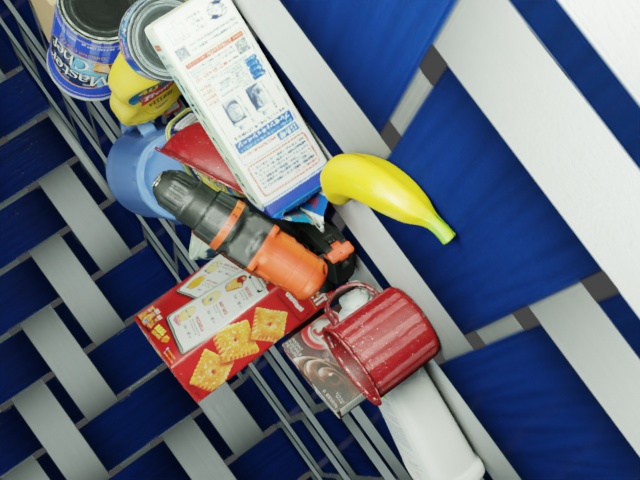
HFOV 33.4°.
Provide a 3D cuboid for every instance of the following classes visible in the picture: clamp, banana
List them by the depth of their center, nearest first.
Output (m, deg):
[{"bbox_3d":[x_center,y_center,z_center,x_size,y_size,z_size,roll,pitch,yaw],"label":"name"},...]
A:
[{"bbox_3d":[0.037,-0.040,0.862,0.069,0.037,0.198,63,166,-23],"label":"banana"},{"bbox_3d":[-0.008,0.001,1.141,0.120,0.039,0.172,51,165,-3],"label":"clamp"}]

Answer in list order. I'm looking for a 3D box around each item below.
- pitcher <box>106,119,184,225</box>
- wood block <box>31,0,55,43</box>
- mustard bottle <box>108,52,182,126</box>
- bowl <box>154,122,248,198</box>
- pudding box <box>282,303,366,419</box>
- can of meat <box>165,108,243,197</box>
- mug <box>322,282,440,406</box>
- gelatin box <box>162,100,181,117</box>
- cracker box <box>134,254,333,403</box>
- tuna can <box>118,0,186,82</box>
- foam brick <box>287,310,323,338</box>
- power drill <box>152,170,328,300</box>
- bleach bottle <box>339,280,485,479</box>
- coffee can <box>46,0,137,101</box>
[{"bbox_3d":[-0.203,-0.096,1.374,0.149,0.145,0.243,18,179,-18],"label":"pitcher"},{"bbox_3d":[-0.313,-0.301,1.379,0.091,0.090,0.206,52,167,14],"label":"wood block"},{"bbox_3d":[-0.193,-0.189,1.203,0.058,0.096,0.192,54,168,2],"label":"mustard bottle"},{"bbox_3d":[-0.086,-0.080,1.093,0.162,0.055,0.162,27,-179,-1],"label":"bowl"},{"bbox_3d":[0.023,0.144,1.275,0.113,0.090,0.039,49,168,24],"label":"pudding box"},{"bbox_3d":[-0.116,-0.098,1.210,0.084,0.057,0.102,13,139,52],"label":"can of meat"},{"bbox_3d":[0.054,0.091,1.035,0.117,0.081,0.093,50,167,20],"label":"mug"},{"bbox_3d":[-0.227,-0.214,1.421,0.073,0.030,0.089,40,161,51],"label":"gelatin box"},{"bbox_3d":[-0.107,0.085,1.321,0.072,0.213,0.164,59,168,-29],"label":"cracker box"},{"bbox_3d":[-0.153,-0.199,1.051,0.086,0.086,0.034,60,165,-20],"label":"tuna can"},{"bbox_3d":[-0.014,0.126,1.457,0.078,0.051,0.053,59,167,-18],"label":"foam brick"},{"bbox_3d":[-0.086,-0.008,1.061,0.184,0.057,0.188,35,178,-8],"label":"power drill"},{"bbox_3d":[0.086,0.154,1.132,0.251,0.068,0.103,63,165,-22],"label":"bleach bottle"},{"bbox_3d":[-0.262,-0.239,1.245,0.103,0.102,0.140,54,154,7],"label":"coffee can"}]
